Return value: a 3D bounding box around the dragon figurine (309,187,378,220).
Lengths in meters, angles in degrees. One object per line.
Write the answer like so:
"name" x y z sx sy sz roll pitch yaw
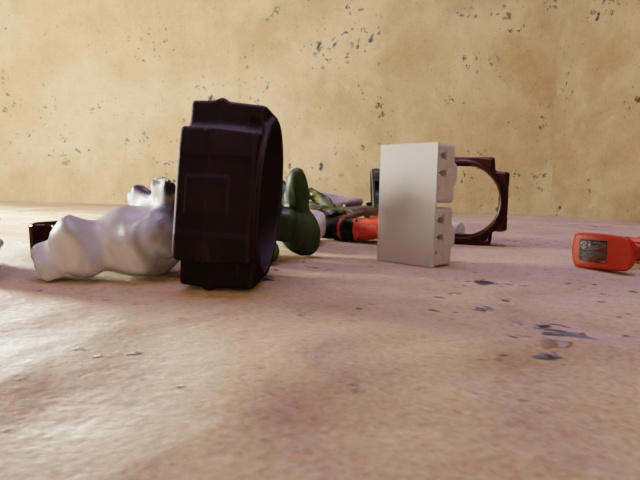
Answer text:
"dragon figurine" 0.004 -0.066 1.305 0.410 0.121 0.244 -1 9 -7

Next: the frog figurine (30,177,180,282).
"frog figurine" -0.237 0.008 0.600 0.138 0.120 0.162 15 47 36

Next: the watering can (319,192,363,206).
"watering can" -0.030 -0.098 1.731 0.346 0.104 0.225 -10 -1 26
